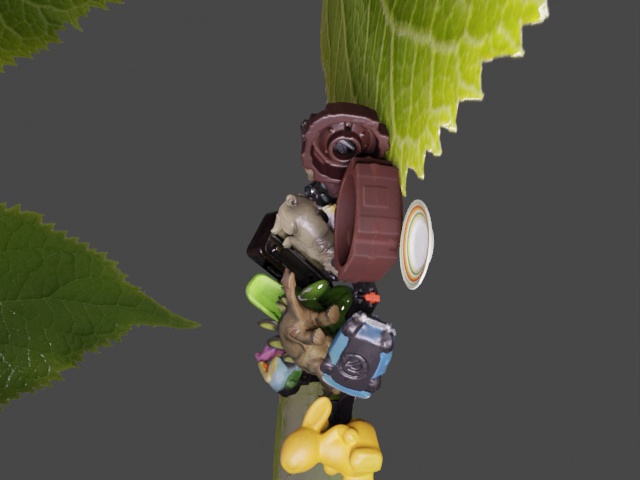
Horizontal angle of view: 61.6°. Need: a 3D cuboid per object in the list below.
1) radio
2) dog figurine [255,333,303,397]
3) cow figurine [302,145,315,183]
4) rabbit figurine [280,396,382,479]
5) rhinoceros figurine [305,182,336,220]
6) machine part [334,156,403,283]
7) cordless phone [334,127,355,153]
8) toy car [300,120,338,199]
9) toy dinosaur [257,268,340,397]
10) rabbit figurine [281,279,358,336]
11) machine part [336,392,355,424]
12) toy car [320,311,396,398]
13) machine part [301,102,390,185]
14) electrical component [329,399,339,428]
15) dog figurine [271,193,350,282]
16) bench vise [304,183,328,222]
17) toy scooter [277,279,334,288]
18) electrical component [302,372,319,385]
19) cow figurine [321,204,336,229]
[{"bbox_3d":[-0.063,0.043,1.335,0.073,0.229,0.131,-8,46,54],"label":"radio"},{"bbox_3d":[-0.050,0.263,1.342,0.219,0.108,0.192,-45,22,-2],"label":"dog figurine"},{"bbox_3d":[0.018,-0.233,1.461,0.085,0.127,0.194,-95,27,-42],"label":"cow figurine"},{"bbox_3d":[0.013,0.369,0.972,0.162,0.173,0.121,-101,14,-46],"label":"rabbit figurine"},{"bbox_3d":[0.018,-0.125,1.370,0.073,0.112,0.190,114,167,-58],"label":"rhinoceros figurine"},{"bbox_3d":[0.085,-0.034,0.989,0.201,0.087,0.201,118,155,-64],"label":"machine part"},{"bbox_3d":[0.070,-0.164,1.209,0.146,0.089,0.184,175,82,-81],"label":"cordless phone"},{"bbox_3d":[0.001,-0.182,1.216,0.202,0.053,0.089,61,176,18],"label":"toy car"},{"bbox_3d":[-0.017,0.229,1.138,0.105,0.199,0.470,-44,-46,-30],"label":"toy dinosaur"},{"bbox_3d":[-0.008,0.153,1.205,0.159,0.170,0.121,119,153,-71],"label":"rabbit figurine"},{"bbox_3d":[0.054,0.355,1.119,0.139,0.039,0.084,-77,4,-67],"label":"machine part"},{"bbox_3d":[0.071,0.184,0.936,0.103,0.109,0.161,-63,-8,-65],"label":"toy car"},{"bbox_3d":[0.047,-0.184,1.043,0.056,0.179,0.179,-92,11,-46],"label":"machine part"},{"bbox_3d":[0.032,0.398,1.212,0.119,0.048,0.075,120,152,-70],"label":"electrical component"},{"bbox_3d":[0.001,-0.005,1.187,0.121,0.191,0.172,-48,-34,-9],"label":"dog figurine"},{"bbox_3d":[-0.007,-0.034,1.469,0.241,0.129,0.223,-100,14,-72],"label":"bench vise"},{"bbox_3d":[-0.055,0.110,1.438,0.183,0.135,0.075,55,167,-20],"label":"toy scooter"},{"bbox_3d":[-0.046,0.336,1.463,0.115,0.134,0.058,-102,17,-64],"label":"electrical component"},{"bbox_3d":[0.058,-0.044,1.191,0.167,0.068,0.098,-142,27,-82],"label":"cow figurine"}]
